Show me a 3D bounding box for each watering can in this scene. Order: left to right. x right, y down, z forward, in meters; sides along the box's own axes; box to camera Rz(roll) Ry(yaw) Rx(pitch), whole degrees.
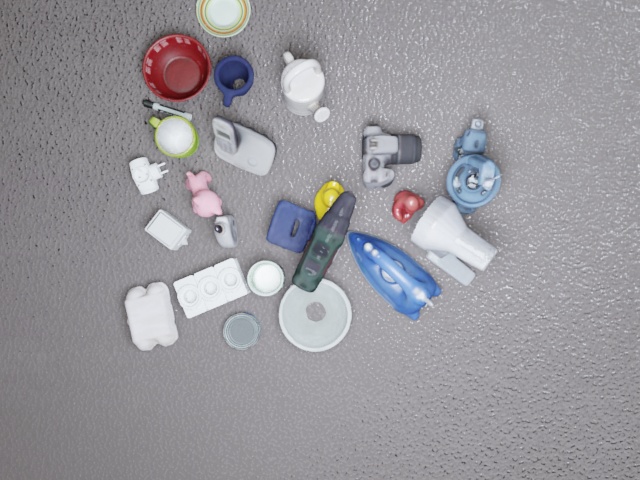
[{"bbox_3d":[-0.033,-0.348,1.288,0.173,0.194,0.101,38,88,2],"label":"watering can"}]

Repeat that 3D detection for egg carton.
[{"bbox_3d":[-0.390,0.177,1.326,0.107,0.069,0.150,-13,88,-1],"label":"egg carton"}]

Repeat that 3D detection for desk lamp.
[{"bbox_3d":[0.297,0.005,1.265,0.203,0.213,0.118,36,88,1],"label":"desk lamp"}]

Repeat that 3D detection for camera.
[{"bbox_3d":[0.166,-0.196,1.329,0.137,0.101,0.143,-1,88,0],"label":"camera"}]

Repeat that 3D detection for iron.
[{"bbox_3d":[0.158,0.067,1.298,0.258,0.141,0.119,42,88,1],"label":"iron"}]

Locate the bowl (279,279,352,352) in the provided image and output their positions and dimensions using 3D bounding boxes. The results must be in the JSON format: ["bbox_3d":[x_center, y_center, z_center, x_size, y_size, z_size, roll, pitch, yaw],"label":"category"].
[{"bbox_3d":[-0.011,0.171,1.326,0.167,0.074,0.167,0,88,0],"label":"bowl"}]

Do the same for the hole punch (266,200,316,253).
[{"bbox_3d":[-0.064,-0.031,1.326,0.101,0.091,0.109,19,88,1],"label":"hole punch"}]

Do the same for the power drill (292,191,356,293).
[{"bbox_3d":[0.012,0.005,1.266,0.075,0.208,0.230,26,88,1],"label":"power drill"}]

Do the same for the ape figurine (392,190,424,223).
[{"bbox_3d":[0.206,-0.081,1.329,0.078,0.092,0.076,-11,88,-1],"label":"ape figurine"}]

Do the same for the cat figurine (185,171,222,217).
[{"bbox_3d":[-0.270,-0.102,1.314,0.067,0.117,0.128,-28,88,-1],"label":"cat figurine"}]

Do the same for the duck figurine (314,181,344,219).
[{"bbox_3d":[0.025,-0.089,1.331,0.077,0.086,0.105,10,88,0],"label":"duck figurine"}]

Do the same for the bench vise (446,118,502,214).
[{"bbox_3d":[0.336,-0.168,1.270,0.121,0.219,0.207,-13,88,-1],"label":"bench vise"}]

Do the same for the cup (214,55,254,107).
[{"bbox_3d":[-0.198,-0.359,1.337,0.091,0.095,0.118,14,88,1],"label":"cup"}]

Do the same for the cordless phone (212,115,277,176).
[{"bbox_3d":[-0.174,-0.218,1.286,0.147,0.185,0.094,22,88,1],"label":"cordless phone"}]

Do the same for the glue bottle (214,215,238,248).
[{"bbox_3d":[-0.215,-0.022,1.284,0.037,0.173,0.078,-5,87,0],"label":"glue bottle"}]
